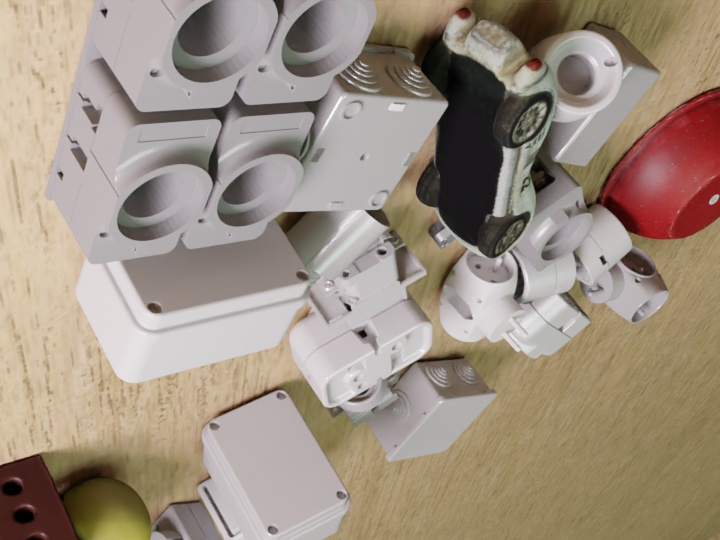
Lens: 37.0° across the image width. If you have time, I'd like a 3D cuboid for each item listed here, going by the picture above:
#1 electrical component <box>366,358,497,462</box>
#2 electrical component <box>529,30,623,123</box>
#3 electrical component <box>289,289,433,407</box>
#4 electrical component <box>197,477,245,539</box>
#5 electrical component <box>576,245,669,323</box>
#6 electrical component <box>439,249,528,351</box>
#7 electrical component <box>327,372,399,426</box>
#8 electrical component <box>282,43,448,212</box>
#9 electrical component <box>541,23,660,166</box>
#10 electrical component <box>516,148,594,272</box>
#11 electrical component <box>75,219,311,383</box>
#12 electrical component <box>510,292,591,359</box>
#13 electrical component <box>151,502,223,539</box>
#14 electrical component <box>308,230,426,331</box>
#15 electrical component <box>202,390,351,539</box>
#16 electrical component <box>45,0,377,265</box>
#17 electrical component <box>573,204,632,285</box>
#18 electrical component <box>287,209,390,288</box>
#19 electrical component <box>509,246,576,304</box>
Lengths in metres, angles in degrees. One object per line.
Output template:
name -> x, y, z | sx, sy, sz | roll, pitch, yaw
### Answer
electrical component -> 0.064, 0.127, 0.997 | 0.100, 0.048, 0.099 | 1, 135, -49
electrical component -> 0.130, -0.118, 0.655 | 0.055, 0.055, 0.047 | -37, -174, 2
electrical component -> -0.002, 0.049, 0.793 | 0.095, 0.059, 0.053 | -29, 151, -14
electrical component -> -0.081, 0.188, 0.915 | 0.096, 0.061, 0.061 | -33, 152, -5
electrical component -> 0.224, 0.008, 0.963 | 0.079, 0.077, 0.044 | -11, 143, -39
electrical component -> 0.106, 0.031, 0.864 | 0.043, 0.079, 0.077 | -24, 150, -30
electrical component -> 0.001, 0.097, 0.886 | 0.066, 0.048, 0.055 | -34, 159, -4
electrical component -> -0.009, -0.078, 0.604 | 0.100, 0.048, 0.099 | -4, 138, -44
electrical component -> 0.140, -0.117, 0.712 | 0.076, 0.047, 0.083 | 2, 134, -44
electrical component -> 0.139, -0.042, 0.814 | 0.050, 0.055, 0.089 | -35, 152, -2
electrical component -> -0.094, 0.008, 0.611 | 0.113, 0.078, 0.057 | -12, 147, -37
electrical component -> 0.159, 0.039, 0.961 | 0.059, 0.053, 0.095 | -42, 151, 11
electrical component -> -0.157, 0.236, 0.899 | 0.047, 0.065, 0.077 | -48, 150, 21
electrical component -> 0.000, 0.000, 0.742 | 0.081, 0.042, 0.063 | -30, 148, -12
electrical component -> -0.067, 0.159, 0.833 | 0.078, 0.113, 0.057 | -22, 152, -24
electrical component -> -0.070, -0.088, 0.509 | 0.105, 0.060, 0.186 | -11, 143, -38
electrical component -> 0.196, -0.023, 0.910 | 0.047, 0.055, 0.055 | -38, 152, -5
electrical component -> -0.024, -0.016, 0.687 | 0.081, 0.043, 0.043 | -44, 151, 15
electrical component -> 0.141, -0.002, 0.882 | 0.047, 0.055, 0.055 | -17, 147, -24
